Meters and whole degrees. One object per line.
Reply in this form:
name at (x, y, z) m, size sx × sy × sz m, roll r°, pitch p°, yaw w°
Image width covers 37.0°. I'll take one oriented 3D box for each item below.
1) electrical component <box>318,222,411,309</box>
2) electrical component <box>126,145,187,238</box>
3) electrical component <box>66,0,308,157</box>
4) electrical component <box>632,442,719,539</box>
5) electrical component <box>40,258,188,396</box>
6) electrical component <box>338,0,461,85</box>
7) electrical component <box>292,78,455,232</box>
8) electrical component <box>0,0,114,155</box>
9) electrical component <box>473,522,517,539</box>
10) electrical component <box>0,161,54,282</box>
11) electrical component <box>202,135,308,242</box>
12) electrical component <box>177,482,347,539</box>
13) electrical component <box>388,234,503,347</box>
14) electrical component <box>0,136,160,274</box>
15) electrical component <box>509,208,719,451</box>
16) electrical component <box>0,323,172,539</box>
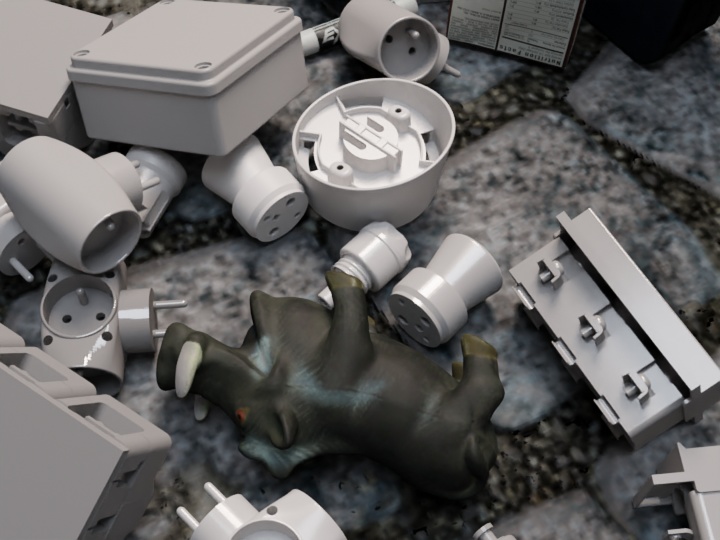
electrical component at (0.000, 0.000, 0.644) m, size 0.035 × 0.035 × 0.061 m, roll 40°, pitch 69°, yaw 21°
electrical component at (-0.135, -0.048, 0.667) m, size 0.040 × 0.040 × 0.046 m, roll 19°, pitch 65°, yaw 10°
electrical component at (-0.105, -0.123, 0.673) m, size 0.109 × 0.056 × 0.108 m, roll 11°, pitch 37°, yaw 26°
electrical component at (0.191, 0.126, 0.567) m, size 0.081 × 0.042 × 0.063 m, roll -5°, pitch 62°, yaw -4°
electrical component at (-0.138, 0.030, 0.615) m, size 0.079 × 0.044 × 0.077 m, roll -4°, pitch 58°, yaw -3°
electrical component at (0.033, -0.149, 0.725) m, size 0.079 × 0.043 × 0.077 m, roll 21°, pitch 14°, yaw -29°
electrical component at (0.007, -0.074, 0.672) m, size 0.099 × 0.064 × 0.099 m, roll 1°, pitch 58°, yaw -1°
electrical component at (-0.244, -0.131, 0.702) m, size 0.150 × 0.061 × 0.089 m, roll 17°, pitch 59°, yaw 9°
electrical component at (0.085, 0.162, 0.541) m, size 0.040 × 0.040 × 0.078 m, roll -30°, pitch 63°, yaw -19°
electrical component at (-0.213, -0.023, 0.647) m, size 0.077 × 0.043 × 0.079 m, roll -40°, pitch 67°, yaw -23°
electrical component at (-0.065, -0.051, 0.667) m, size 0.045 × 0.045 × 0.055 m, roll -34°, pitch 65°, yaw -21°
electrical component at (-0.060, 0.141, 0.547) m, size 0.079 × 0.044 × 0.077 m, roll 40°, pitch 65°, yaw 22°
electrical component at (0.050, 0.012, 0.631) m, size 0.045 × 0.045 × 0.055 m, roll 38°, pitch 65°, yaw 20°
electrical component at (-0.152, -0.044, 0.617) m, size 0.077 × 0.043 × 0.079 m, roll 39°, pitch 45°, yaw 23°
electrical component at (0.142, 0.035, 0.607) m, size 0.063 × 0.078 × 0.121 m, roll -35°, pitch 63°, yaw 3°
electrical component at (-0.184, 0.088, 0.552) m, size 0.150 × 0.062 × 0.089 m, roll 30°, pitch 95°, yaw 16°
